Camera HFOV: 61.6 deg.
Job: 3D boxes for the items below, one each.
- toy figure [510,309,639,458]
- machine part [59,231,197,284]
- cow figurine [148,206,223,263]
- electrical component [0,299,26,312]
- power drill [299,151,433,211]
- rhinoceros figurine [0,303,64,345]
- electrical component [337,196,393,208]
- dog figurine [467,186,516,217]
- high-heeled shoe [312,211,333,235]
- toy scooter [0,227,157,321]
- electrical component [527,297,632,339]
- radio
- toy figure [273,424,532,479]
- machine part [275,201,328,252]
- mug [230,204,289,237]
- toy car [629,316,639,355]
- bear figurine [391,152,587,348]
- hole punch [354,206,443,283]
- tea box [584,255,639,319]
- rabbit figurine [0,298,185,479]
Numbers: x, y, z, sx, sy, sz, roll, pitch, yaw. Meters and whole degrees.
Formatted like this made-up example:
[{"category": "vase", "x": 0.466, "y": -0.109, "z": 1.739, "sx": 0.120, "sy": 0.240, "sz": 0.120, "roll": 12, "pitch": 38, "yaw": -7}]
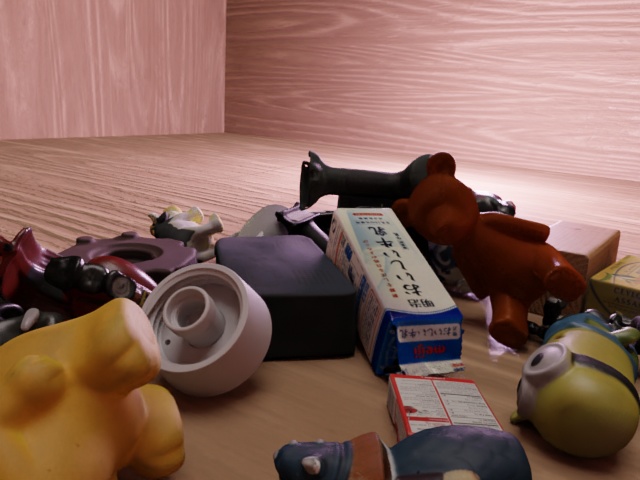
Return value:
[{"category": "toy figure", "x": 0.228, "y": 0.112, "z": 0.457, "sx": 0.089, "sy": 0.082, "sz": 0.180, "roll": 12, "pitch": 15, "yaw": 35}, {"category": "machine part", "x": -0.240, "y": 0.038, "z": 0.668, "sx": 0.179, "sy": 0.056, "sz": 0.179, "roll": 4, "pitch": 16, "yaw": -1}, {"category": "cow figurine", "x": -0.220, "y": -0.007, "z": 0.825, "sx": 0.098, "sy": 0.068, "sz": 0.168, "roll": -24, "pitch": 27, "yaw": -35}, {"category": "electrical component", "x": -0.332, "y": 0.076, "z": 0.565, "sx": 0.094, "sy": 0.021, "sz": 0.063, "roll": -6, "pitch": 17, "yaw": -32}, {"category": "power drill", "x": 0.075, "y": -0.071, "z": 0.766, "sx": 0.207, "sy": 0.086, "sz": 0.232, "roll": 8, "pitch": -4, "yaw": -6}, {"category": "rhinoceros figurine", "x": -0.311, "y": 0.086, "z": 0.436, "sx": 0.190, "sy": 0.073, "sz": 0.112, "roll": -4, "pitch": 15, "yaw": -24}, {"category": "electrical component", "x": 0.097, "y": -0.045, "z": 0.945, "sx": 0.134, "sy": 0.114, "sz": 0.058, "roll": 6, "pitch": 11, "yaw": 21}, {"category": "dog figurine", "x": 0.218, "y": -0.033, "z": 0.838, "sx": 0.192, "sy": 0.108, "sz": 0.219, "roll": 11, "pitch": 0, "yaw": 35}, {"category": "high-heeled shoe", "x": 0.040, "y": -0.016, "z": 0.843, "sx": 0.145, "sy": 0.086, "sz": 0.249, "roll": 17, "pitch": -15, "yaw": -39}, {"category": "toy scooter", "x": -0.244, "y": 0.036, "z": 0.510, "sx": 0.184, "sy": 0.075, "sz": 0.135, "roll": 14, "pitch": -25, "yaw": -1}, {"category": "electrical component", "x": 0.290, "y": 0.096, "z": 0.597, "sx": 0.078, "sy": 0.045, "sz": 0.102, "roll": -6, "pitch": 17, "yaw": -38}, {"category": "radio", "x": -0.051, "y": 0.055, "z": 0.620, "sx": 0.131, "sy": 0.073, "sz": 0.230, "roll": -1, "pitch": 14, "yaw": -15}, {"category": "toy figure", "x": 0.049, "y": 0.145, "z": 0.332, "sx": 0.155, "sy": 0.064, "sz": 0.058, "roll": -2, "pitch": 53, "yaw": -3}, {"category": "machine part", "x": -0.002, "y": -0.002, "z": 0.794, "sx": 0.139, "sy": 0.039, "sz": 0.084, "roll": 41, "pitch": 24, "yaw": 9}, {"category": "mug", "x": -0.094, "y": -0.001, "z": 0.813, "sx": 0.110, "sy": 0.080, "sz": 0.107, "roll": 1, "pitch": 20, "yaw": 17}, {"category": "toy car", "x": 0.336, "y": 0.129, "z": 0.471, "sx": 0.089, "sy": 0.053, "sz": 0.202, "roll": 11, "pitch": 20, "yaw": 9}, {"category": "bear figurine", "x": 0.176, "y": 0.003, "z": 0.602, "sx": 0.196, "sy": 0.120, "sz": 0.132, "roll": 38, "pitch": 27, "yaw": -6}, {"category": "hole punch", "x": 0.083, "y": 0.022, "z": 0.729, "sx": 0.142, "sy": 0.115, "sz": 0.092, "roll": 3, "pitch": -15, "yaw": -15}, {"category": "tea box", "x": 0.407, "y": 0.072, "z": 0.671, "sx": 0.098, "sy": 0.068, "sz": 0.169, "roll": 15, "pitch": 18, "yaw": 39}, {"category": "rabbit figurine", "x": -0.147, "y": 0.125, "z": 0.267, "sx": 0.162, "sy": 0.121, "sz": 0.173, "roll": -5, "pitch": 35, "yaw": -19}]
